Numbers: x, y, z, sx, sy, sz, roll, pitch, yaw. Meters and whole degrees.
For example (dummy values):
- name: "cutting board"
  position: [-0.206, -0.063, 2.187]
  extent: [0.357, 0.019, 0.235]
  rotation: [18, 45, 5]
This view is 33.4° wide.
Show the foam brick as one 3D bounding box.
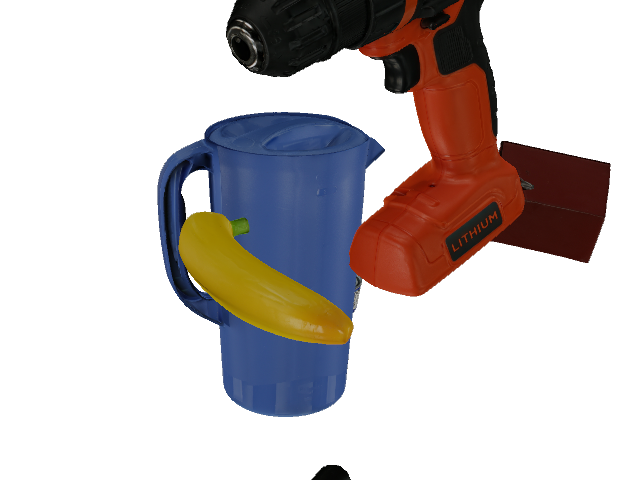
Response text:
- name: "foam brick"
  position: [0.155, -0.027, 0.736]
  extent: [0.078, 0.051, 0.053]
  rotation: [14, -37, 6]

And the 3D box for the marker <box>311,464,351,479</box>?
- name: "marker"
  position: [-0.020, 0.131, 0.467]
  extent: [0.020, 0.020, 0.120]
  rotation: [0, 17, 32]

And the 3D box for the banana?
- name: "banana"
  position: [-0.048, 0.017, 0.680]
  extent: [0.069, 0.037, 0.198]
  rotation: [-9, 25, -21]

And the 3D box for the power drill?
- name: "power drill"
  position: [0.041, -0.068, 0.516]
  extent: [0.184, 0.187, 0.057]
  rotation: [-35, 43, -31]

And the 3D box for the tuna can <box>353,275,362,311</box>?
- name: "tuna can"
  position: [-0.001, 0.050, 1.122]
  extent: [0.086, 0.034, 0.086]
  rotation: [9, 19, -3]

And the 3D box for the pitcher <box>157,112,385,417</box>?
- name: "pitcher"
  position: [-0.039, 0.021, 0.891]
  extent: [0.149, 0.243, 0.144]
  rotation: [10, 22, 22]
